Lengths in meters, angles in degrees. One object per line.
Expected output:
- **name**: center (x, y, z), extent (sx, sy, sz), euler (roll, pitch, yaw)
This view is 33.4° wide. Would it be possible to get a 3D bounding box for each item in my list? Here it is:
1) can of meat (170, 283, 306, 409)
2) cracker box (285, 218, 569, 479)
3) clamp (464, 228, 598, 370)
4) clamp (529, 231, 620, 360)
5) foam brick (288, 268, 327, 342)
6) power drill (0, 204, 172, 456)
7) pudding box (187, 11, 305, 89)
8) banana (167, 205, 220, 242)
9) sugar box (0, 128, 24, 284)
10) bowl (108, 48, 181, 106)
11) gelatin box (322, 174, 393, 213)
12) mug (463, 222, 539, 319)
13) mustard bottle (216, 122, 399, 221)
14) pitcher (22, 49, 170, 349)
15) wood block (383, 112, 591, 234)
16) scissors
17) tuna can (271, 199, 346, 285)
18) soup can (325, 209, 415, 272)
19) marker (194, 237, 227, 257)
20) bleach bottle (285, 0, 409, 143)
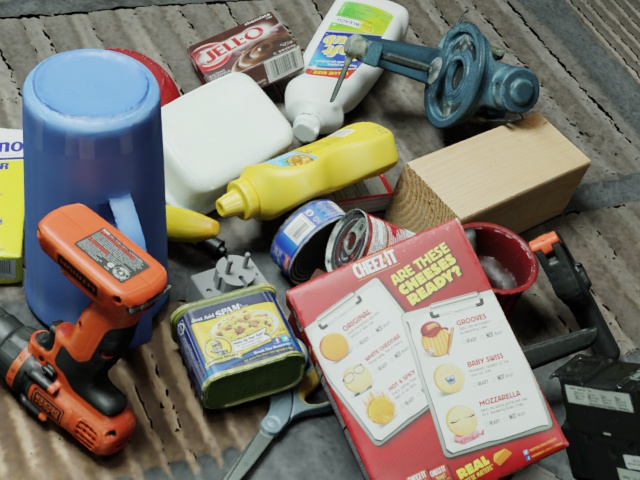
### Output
- **can of meat**: center (-0.072, 0.095, 0.947), extent (0.102, 0.057, 0.084), euler (-15, 50, -18)
- **cracker box**: center (0.087, 0.113, 0.910), extent (0.164, 0.072, 0.214), euler (-23, 77, -8)
- **clamp**: center (0.153, 0.115, 0.974), extent (0.164, 0.036, 0.210), euler (31, 74, -5)
- **clamp**: center (0.249, 0.037, 1.070), extent (0.039, 0.171, 0.120), euler (-29, 39, 10)
- **foam brick**: center (0.015, 0.074, 1.013), extent (0.078, 0.051, 0.053), euler (26, 45, 8)
- **power drill**: center (-0.207, 0.064, 0.862), extent (0.184, 0.188, 0.057), euler (36, 38, 12)
- **pudding box**: center (-0.086, -0.209, 1.226), extent (0.113, 0.039, 0.090), euler (-24, 46, -10)
- **banana**: center (-0.191, -0.032, 1.041), extent (0.198, 0.069, 0.037), euler (20, 77, 2)
- **sugar box**: center (-0.327, -0.038, 1.019), extent (0.093, 0.048, 0.176), euler (3, 48, -14)
- **bowl**: center (-0.218, -0.159, 1.161), extent (0.162, 0.055, 0.162), euler (9, 45, -9)
- **gelatin box**: center (0.025, -0.061, 1.159), extent (0.089, 0.030, 0.073), euler (-10, 52, -23)
- **mug**: center (0.152, 0.048, 1.058), extent (0.093, 0.082, 0.117), euler (40, 49, 20)
- **mustard bottle**: center (-0.020, -0.064, 1.070), extent (0.191, 0.058, 0.096), euler (-24, 17, -30)
- **pitcher**: center (-0.188, -0.031, 0.914), extent (0.149, 0.243, 0.145), euler (17, 45, 8)
- **wood block**: center (0.182, -0.054, 1.159), extent (0.205, 0.090, 0.091), euler (-23, 58, -34)
- **scissors**: center (-0.052, 0.150, 0.947), extent (0.096, 0.016, 0.201), euler (41, 49, 24)
- **tuna can**: center (-0.007, 0.001, 1.052), extent (0.086, 0.086, 0.034), euler (-26, 58, -35)
- **soup can**: center (0.065, 0.019, 1.013), extent (0.102, 0.069, 0.068), euler (21, 41, -27)
- **marker**: center (-0.146, -0.018, 1.073), extent (0.121, 0.020, 0.020), euler (30, 46, 12)
- **bleach bottle**: center (0.027, -0.200, 1.269), extent (0.102, 0.068, 0.250), euler (19, 47, 5)
